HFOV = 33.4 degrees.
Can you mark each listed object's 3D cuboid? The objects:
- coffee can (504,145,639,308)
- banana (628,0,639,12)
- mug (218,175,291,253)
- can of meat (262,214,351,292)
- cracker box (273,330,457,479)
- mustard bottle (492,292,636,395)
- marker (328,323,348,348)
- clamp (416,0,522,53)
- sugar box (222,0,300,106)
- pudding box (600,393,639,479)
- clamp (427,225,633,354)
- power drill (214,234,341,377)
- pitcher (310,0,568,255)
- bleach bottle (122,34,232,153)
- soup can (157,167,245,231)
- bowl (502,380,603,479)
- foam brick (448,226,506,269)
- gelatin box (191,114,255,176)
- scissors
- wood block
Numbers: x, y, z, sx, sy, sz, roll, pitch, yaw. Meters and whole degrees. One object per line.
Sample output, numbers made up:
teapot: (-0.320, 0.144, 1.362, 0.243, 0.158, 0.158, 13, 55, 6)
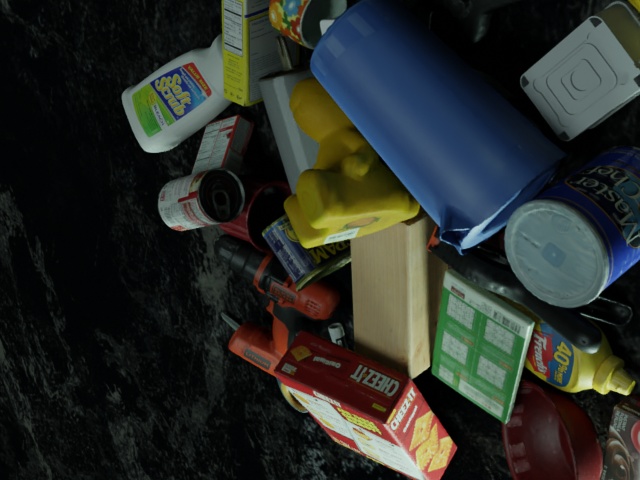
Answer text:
coffee can: (0.249, -0.014, 0.969, 0.103, 0.140, 0.103, 27, 132, 35)
banana: (0.275, -0.190, 0.891, 0.198, 0.069, 0.037, 46, 180, 5)
mug: (-0.075, -0.032, 1.372, 0.082, 0.093, 0.117, 19, 163, 46)
can of meat: (-0.008, 0.002, 1.299, 0.084, 0.101, 0.058, 56, 143, 8)
cracker box: (0.060, 0.208, 1.301, 0.164, 0.072, 0.213, 20, 158, 33)
mustard bottle: (0.243, 0.107, 1.123, 0.192, 0.058, 0.096, 31, 137, 31)
marker: (0.034, 0.168, 1.425, 0.020, 0.020, 0.121, 6, 118, 46)
clamp: (0.148, -0.231, 1.024, 0.120, 0.039, 0.172, 44, 147, 18)
sugar box: (-0.066, -0.247, 1.206, 0.048, 0.093, 0.176, 26, 131, 34)
pudding box: (0.344, 0.226, 1.105, 0.090, 0.039, 0.113, 26, 132, 35)
clamp: (0.196, 0.044, 1.025, 0.210, 0.164, 0.036, 26, 105, 15)
power drill: (-0.072, 0.091, 1.437, 0.184, 0.057, 0.188, 30, 138, 13)
pitcher: (0.113, -0.119, 1.008, 0.145, 0.149, 0.243, -44, 78, 15)
bleach bottle: (-0.160, -0.201, 1.365, 0.251, 0.067, 0.102, -28, 81, 48)
soup can: (-0.149, -0.049, 1.324, 0.102, 0.068, 0.068, -9, 107, 51)
bowl: (0.259, 0.227, 1.158, 0.162, 0.055, 0.162, 171, 90, -74)
foam brick: (0.176, 0.003, 1.134, 0.078, 0.052, 0.051, 10, 121, 44)
gelatin box: (-0.126, -0.113, 1.370, 0.030, 0.089, 0.073, 29, 157, -34)
scissors: (-0.073, 0.183, 1.558, 0.202, 0.016, 0.096, 27, 132, 35)
wood block: (0.097, 0.041, 1.217, 0.091, 0.090, 0.206, 23, 130, 37)
